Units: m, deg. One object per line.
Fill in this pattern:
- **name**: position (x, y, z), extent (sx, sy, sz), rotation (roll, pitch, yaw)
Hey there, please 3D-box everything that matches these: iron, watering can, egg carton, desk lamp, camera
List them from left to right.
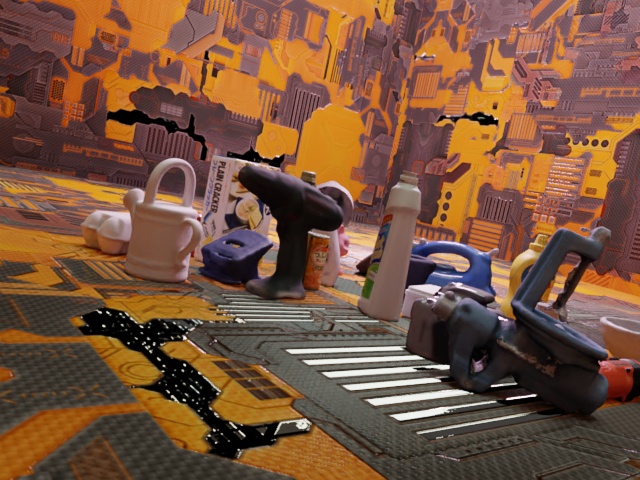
- **egg carton**: position (-0.365, -0.012, 1.081), extent (0.107, 0.069, 0.151), rotation (15, 7, 31)
- **watering can**: position (-0.257, -0.038, 0.929), extent (0.172, 0.194, 0.101), rotation (13, 6, 12)
- **desk lamp**: position (0.015, -0.046, 1.474), extent (0.118, 0.213, 0.203), rotation (12, 6, -1)
- **iron**: position (0.275, 0.063, 1.302), extent (0.257, 0.141, 0.119), rotation (14, 6, 19)
- **camera**: position (0.215, 0.121, 0.804), extent (0.136, 0.101, 0.144), rotation (16, 7, 40)

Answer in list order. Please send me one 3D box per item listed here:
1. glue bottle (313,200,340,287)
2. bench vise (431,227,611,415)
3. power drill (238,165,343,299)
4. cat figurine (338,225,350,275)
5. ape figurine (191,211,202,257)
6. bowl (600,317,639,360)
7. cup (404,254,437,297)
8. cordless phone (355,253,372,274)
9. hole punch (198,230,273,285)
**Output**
- **glue bottle**: position (0.011, 0.004, 1.171), extent (0.078, 0.173, 0.037), rotation (13, 6, 11)
- **bench vise**: position (0.246, 0.080, 0.667), extent (0.207, 0.220, 0.121), rotation (11, 6, -6)
- **power drill**: position (-0.060, -0.009, 0.973), extent (0.075, 0.208, 0.230), rotation (17, 8, 43)
- **cat figurine**: position (0.024, 0.018, 1.338), extent (0.067, 0.118, 0.128), rotation (16, 7, 35)
- **ape figurine**: position (-0.266, -0.015, 1.203), extent (0.075, 0.092, 0.078), rotation (15, 7, 32)
- **bowl**: position (0.560, 0.189, 0.976), extent (0.167, 0.075, 0.167), rotation (12, 6, -1)
- **cup**: position (0.191, 0.080, 1.191), extent (0.118, 0.095, 0.091), rotation (8, 7, -37)
- **cordless phone**: position (0.161, 0.001, 1.453), extent (0.094, 0.185, 0.148), rotation (13, 6, 16)
- **hole punch**: position (-0.150, 0.028, 1.023), extent (0.108, 0.091, 0.101), rotation (16, 7, 37)
